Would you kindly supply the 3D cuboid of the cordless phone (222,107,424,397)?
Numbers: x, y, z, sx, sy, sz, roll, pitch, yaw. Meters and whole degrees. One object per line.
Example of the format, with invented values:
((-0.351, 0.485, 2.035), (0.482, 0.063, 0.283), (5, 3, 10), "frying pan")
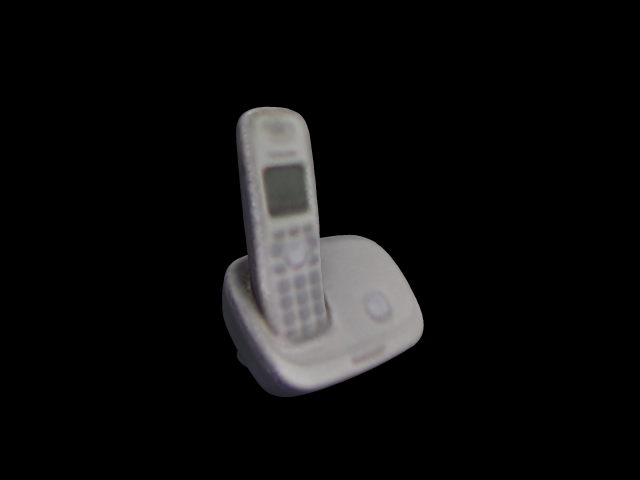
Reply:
((0.004, 0.001, 0.400), (0.148, 0.185, 0.093), (-14, 20, -41), "cordless phone")
